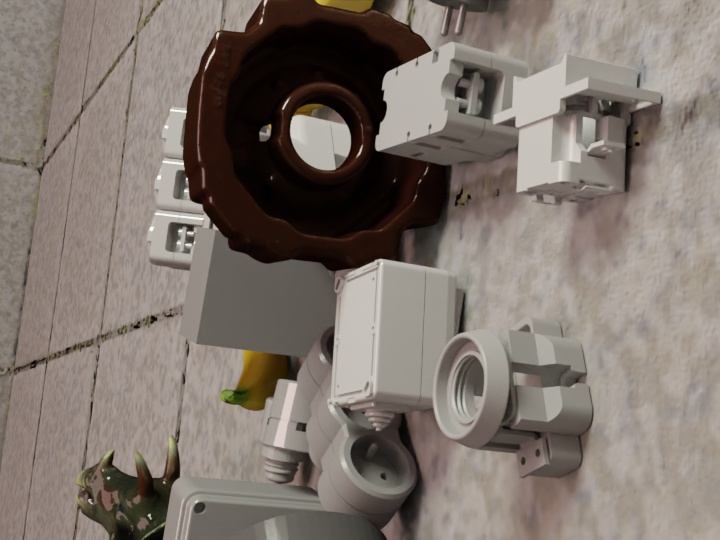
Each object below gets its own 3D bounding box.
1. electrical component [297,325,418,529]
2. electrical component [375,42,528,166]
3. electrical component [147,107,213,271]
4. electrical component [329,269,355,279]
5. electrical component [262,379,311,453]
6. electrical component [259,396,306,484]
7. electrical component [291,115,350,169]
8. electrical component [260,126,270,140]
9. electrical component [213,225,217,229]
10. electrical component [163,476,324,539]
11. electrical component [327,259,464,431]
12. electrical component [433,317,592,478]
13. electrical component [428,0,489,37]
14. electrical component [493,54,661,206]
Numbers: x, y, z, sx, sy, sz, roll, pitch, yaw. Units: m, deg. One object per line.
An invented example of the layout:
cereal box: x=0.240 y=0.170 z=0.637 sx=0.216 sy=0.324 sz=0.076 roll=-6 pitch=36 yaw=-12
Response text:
electrical component: x=-0.010 y=0.110 z=0.701 sx=0.138 sy=0.052 sz=0.073 roll=-105 pitch=33 yaw=-43
electrical component: x=0.055 y=-0.093 z=0.625 sx=0.089 sy=0.056 sz=0.050 roll=175 pitch=104 yaw=-66
electrical component: x=-0.163 y=-0.076 z=1.058 sx=0.089 sy=0.062 sz=0.150 roll=42 pitch=-125 yaw=-82
electrical component: x=0.000 y=0.000 z=0.730 sx=0.043 sy=0.043 sz=0.062 roll=139 pitch=133 yaw=-56
electrical component: x=-0.038 y=0.105 z=0.765 sx=0.055 sy=0.055 sz=0.047 roll=-7 pitch=71 yaw=65
electrical component: x=-0.056 y=0.130 z=0.812 sx=0.040 sy=0.040 sz=0.078 roll=-167 pitch=87 yaw=-66
electrical component: x=-0.035 y=-0.067 z=0.813 sx=0.053 sy=0.059 sz=0.095 roll=128 pitch=144 yaw=-47
electrical component: x=-0.088 y=-0.137 z=0.961 sx=0.058 sy=0.057 sz=0.078 roll=127 pitch=144 yaw=-46
electrical component: x=-0.102 y=-0.064 z=0.984 sx=0.079 sy=0.043 sz=0.077 roll=-155 pitch=76 yaw=-65
electrical component: x=-0.076 y=0.190 z=0.745 sx=0.057 sy=0.113 sz=0.078 roll=-171 pitch=90 yaw=-69
electrical component: x=0.022 y=0.048 z=0.640 sx=0.062 sy=0.061 sz=0.096 roll=156 pitch=120 yaw=-62
electrical component: x=0.073 y=0.060 z=0.527 sx=0.058 sy=0.057 sz=0.078 roll=134 pitch=139 yaw=-52
electrical component: x=0.062 y=-0.177 z=0.646 sx=0.138 sy=0.052 sz=0.073 roll=-155 pitch=76 yaw=-66
electrical component: x=0.103 y=-0.066 z=0.525 sx=0.081 sy=0.042 sz=0.063 roll=169 pitch=107 yaw=-66
